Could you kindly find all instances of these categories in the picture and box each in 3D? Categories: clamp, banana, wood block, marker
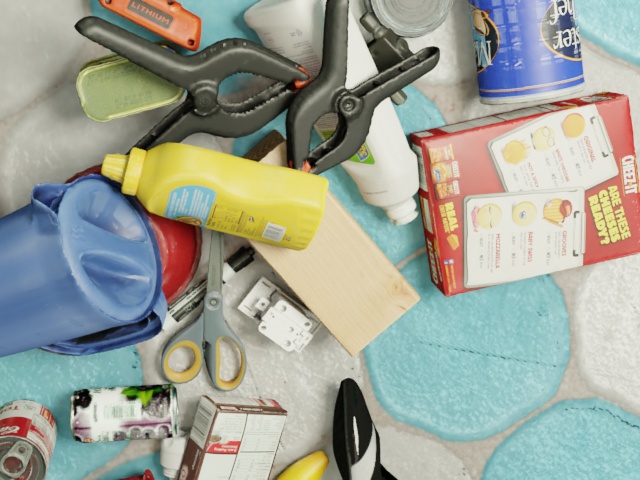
[{"bbox_3d":[0.016,-0.135,0.947,0.120,0.039,0.171,37,96,-22],"label":"clamp"},{"bbox_3d":[-0.110,-0.121,0.949,0.209,0.036,0.165,-4,124,-18],"label":"clamp"},{"bbox_3d":[-0.047,0.312,1.139,0.069,0.037,0.198,9,103,-30],"label":"banana"},{"bbox_3d":[-0.007,0.001,1.047,0.091,0.090,0.206,-41,105,2],"label":"wood block"},{"bbox_3d":[-0.114,0.048,1.078,0.121,0.020,0.020,-40,105,2],"label":"marker"}]

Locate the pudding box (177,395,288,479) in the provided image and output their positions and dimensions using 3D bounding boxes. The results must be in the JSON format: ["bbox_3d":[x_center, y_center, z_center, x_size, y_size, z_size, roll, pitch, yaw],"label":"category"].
[{"bbox_3d":[-0.091,0.218,1.094,0.089,0.039,0.113,10,104,-36],"label":"pudding box"}]

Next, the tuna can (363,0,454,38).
[{"bbox_3d":[0.086,-0.239,1.035,0.086,0.034,0.086,-2,103,-8],"label":"tuna can"}]

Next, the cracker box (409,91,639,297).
[{"bbox_3d":[0.207,-0.048,1.076,0.213,0.072,0.164,-13,105,-6],"label":"cracker box"}]

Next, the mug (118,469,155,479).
[{"bbox_3d":[-0.206,0.293,1.091,0.081,0.093,0.117,-10,140,-1],"label":"mug"}]

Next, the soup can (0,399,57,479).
[{"bbox_3d":[-0.296,0.204,1.044,0.068,0.102,0.068,-2,103,-8],"label":"soup can"}]

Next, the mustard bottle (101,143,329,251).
[{"bbox_3d":[-0.095,-0.043,0.932,0.191,0.096,0.058,13,67,-9],"label":"mustard bottle"}]

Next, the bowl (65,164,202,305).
[{"bbox_3d":[-0.195,0.007,1.040,0.162,0.055,0.162,-2,103,-7],"label":"bowl"}]

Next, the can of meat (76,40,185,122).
[{"bbox_3d":[-0.175,-0.147,0.994,0.102,0.084,0.057,-16,104,-5],"label":"can of meat"}]

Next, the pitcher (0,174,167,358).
[{"bbox_3d":[-0.267,0.047,0.966,0.243,0.144,0.149,-19,86,26],"label":"pitcher"}]

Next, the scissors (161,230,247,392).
[{"bbox_3d":[-0.124,0.069,1.059,0.096,0.016,0.202,-11,118,-1],"label":"scissors"}]

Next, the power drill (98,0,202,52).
[{"bbox_3d":[-0.110,-0.275,0.990,0.184,0.057,0.188,24,95,-9],"label":"power drill"}]

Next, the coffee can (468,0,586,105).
[{"bbox_3d":[0.196,-0.208,1.022,0.102,0.103,0.140,-11,103,-6],"label":"coffee can"}]

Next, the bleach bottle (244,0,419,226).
[{"bbox_3d":[0.025,-0.125,1.029,0.068,0.103,0.251,-40,114,-27],"label":"bleach bottle"}]
